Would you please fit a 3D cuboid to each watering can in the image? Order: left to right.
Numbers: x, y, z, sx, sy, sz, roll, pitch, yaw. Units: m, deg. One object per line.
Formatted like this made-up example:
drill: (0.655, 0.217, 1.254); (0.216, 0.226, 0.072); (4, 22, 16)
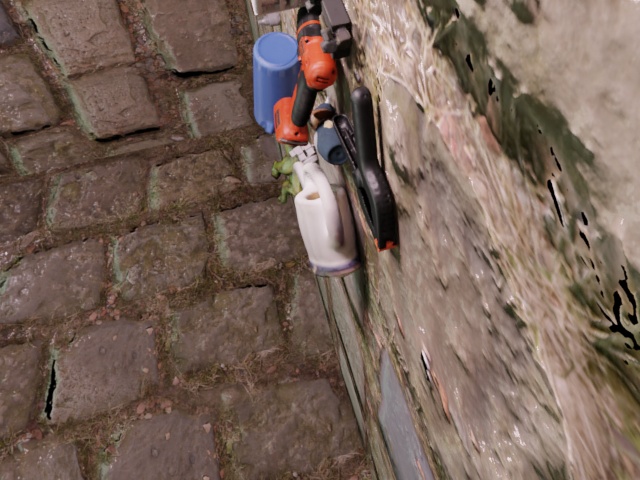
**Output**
watering can: (0.003, -0.053, 1.044); (0.351, 0.104, 0.222); (-125, 21, -73)

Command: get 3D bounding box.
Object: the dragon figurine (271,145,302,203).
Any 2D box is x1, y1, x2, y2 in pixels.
dragon figurine: (-0.050, -0.203, 1.481); (0.245, 0.123, 0.403); (31, 139, 59)
